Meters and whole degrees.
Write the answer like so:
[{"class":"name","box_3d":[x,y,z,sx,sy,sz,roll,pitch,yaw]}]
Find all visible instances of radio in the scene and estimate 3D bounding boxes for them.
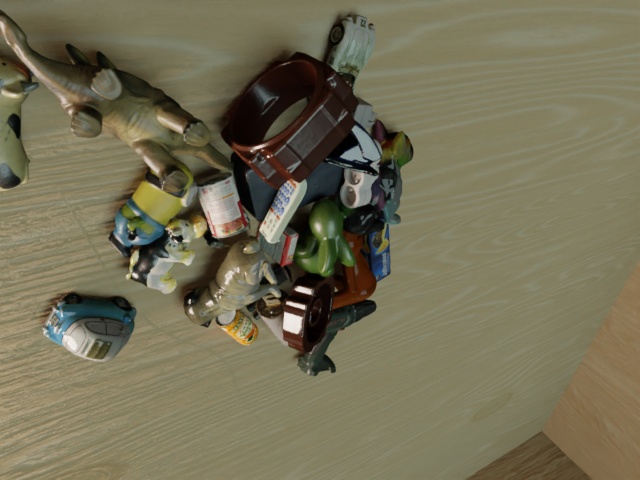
[{"class":"radio","box_3d":[-0.048,-0.132,1.037,0.230,0.073,0.130,-22,135,-21]}]

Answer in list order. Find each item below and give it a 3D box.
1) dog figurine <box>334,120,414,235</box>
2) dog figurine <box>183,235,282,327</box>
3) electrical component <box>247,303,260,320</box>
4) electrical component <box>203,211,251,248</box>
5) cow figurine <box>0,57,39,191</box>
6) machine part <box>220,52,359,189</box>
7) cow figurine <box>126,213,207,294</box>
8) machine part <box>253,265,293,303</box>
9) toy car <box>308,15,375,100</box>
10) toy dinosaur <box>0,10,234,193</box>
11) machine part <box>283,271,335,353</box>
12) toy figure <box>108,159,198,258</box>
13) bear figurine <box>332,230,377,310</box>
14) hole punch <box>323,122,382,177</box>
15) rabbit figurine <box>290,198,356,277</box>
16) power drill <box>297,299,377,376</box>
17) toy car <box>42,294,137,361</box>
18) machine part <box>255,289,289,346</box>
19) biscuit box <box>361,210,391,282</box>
[{"class":"dog figurine","box_3d":[0.116,-0.136,1.138,0.191,0.109,0.219,-18,128,-34]},{"class":"dog figurine","box_3d":[-0.189,0.084,1.053,0.191,0.121,0.172,-25,135,-11]},{"class":"electrical component","box_3d":[-0.120,0.143,1.236,0.094,0.021,0.063,-36,138,-9]},{"class":"electrical component","box_3d":[-0.182,-0.032,1.028,0.102,0.045,0.078,-39,140,-7]},{"class":"cow figurine","box_3d":[-0.429,-0.155,0.703,0.127,0.086,0.194,-11,126,-25]},{"class":"machine part","box_3d":[-0.055,-0.199,0.876,0.201,0.202,0.087,-46,135,2]},{"class":"cow figurine","box_3d":[-0.279,0.012,0.974,0.098,0.068,0.167,25,104,-40]},{"class":"machine part","box_3d":[-0.128,0.094,1.180,0.139,0.039,0.084,-25,130,-18]},{"class":"toy car","box_3d":[0.040,-0.304,0.978,0.073,0.056,0.201,1,122,-39]},{"class":"toy dinosaur","box_3d":[-0.240,-0.168,0.755,0.105,0.199,0.470,-47,147,5]},{"class":"machine part","box_3d":[-0.024,0.153,1.168,0.179,0.056,0.179,11,90,-69]},{"class":"toy figure","box_3d":[-0.284,-0.056,0.903,0.180,0.082,0.089,-43,141,2]},{"class":"bear figurine","box_3d":[0.054,0.050,1.249,0.132,0.120,0.195,-14,114,27]},{"class":"hole punch","box_3d":[0.045,-0.171,0.940,0.116,0.142,0.092,15,98,-26]},{"class":"rabbit figurine","box_3d":[-0.002,-0.003,1.088,0.121,0.159,0.170,-16,152,-23]},{"class":"power drill","box_3d":[0.034,0.252,1.406,0.232,0.086,0.207,-2,127,-36]},{"class":"toy car","box_3d":[-0.404,0.165,0.968,0.161,0.103,0.109,23,105,-49]},{"class":"machine part","box_3d":[-0.084,0.177,1.213,0.079,0.079,0.243,-37,148,-8]},{"class":"biscuit box","box_3d":[0.130,0.013,1.302,0.059,0.063,0.202,-27,135,-18]}]
